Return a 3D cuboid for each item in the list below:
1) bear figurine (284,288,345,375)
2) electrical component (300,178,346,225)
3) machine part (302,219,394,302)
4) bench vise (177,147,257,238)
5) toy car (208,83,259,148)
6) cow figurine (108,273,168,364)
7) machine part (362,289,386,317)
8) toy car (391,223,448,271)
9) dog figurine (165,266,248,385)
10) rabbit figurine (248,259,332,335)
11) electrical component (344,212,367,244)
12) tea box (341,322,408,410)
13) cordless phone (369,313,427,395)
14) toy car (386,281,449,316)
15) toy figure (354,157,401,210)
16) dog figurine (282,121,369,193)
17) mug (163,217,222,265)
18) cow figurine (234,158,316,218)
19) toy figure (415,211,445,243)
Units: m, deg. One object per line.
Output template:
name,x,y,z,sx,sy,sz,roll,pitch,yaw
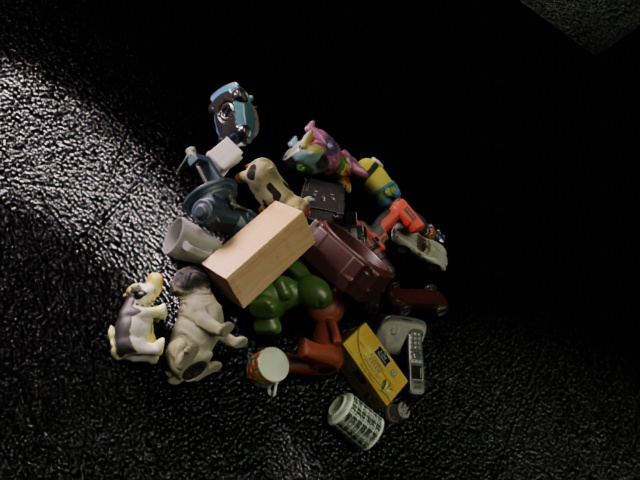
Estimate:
bear figurine,-0.004,0.185,1.159,0.132,0.120,0.196,15,55,-25
electrical component,0.004,-0.085,1.331,0.115,0.058,0.134,8,51,-4
machine part,0.059,0.043,1.205,0.201,0.087,0.201,43,13,20
bench vise,-0.212,-0.095,1.147,0.223,0.129,0.240,-4,60,-58
toy car,-0.195,-0.291,1.304,0.103,0.109,0.161,-2,74,-56
cow figurine,-0.333,0.137,0.979,0.098,0.068,0.167,8,60,-27
machine part,0.127,0.131,1.328,0.084,0.039,0.139,37,31,-14
toy car,0.284,0.021,1.510,0.201,0.056,0.073,29,51,-20
dog figurine,-0.255,0.157,1.024,0.172,0.121,0.191,-34,56,-19
rabbit figurine,-0.060,0.115,1.134,0.170,0.121,0.159,-6,39,0
electrical component,0.081,-0.016,1.347,0.047,0.075,0.119,31,56,-72
tea box,0.109,0.286,1.219,0.169,0.068,0.098,53,47,1
cordless phone,0.187,0.273,1.278,0.146,0.089,0.184,13,62,-31
toy car,0.255,0.158,1.412,0.202,0.053,0.089,6,42,-36
toy figure,0.166,-0.150,1.505,0.089,0.082,0.180,-29,87,-45
dog figurine,0.022,-0.196,1.401,0.219,0.108,0.192,36,35,-19
mug,-0.248,0.012,1.089,0.107,0.110,0.080,25,88,-35
cow figurine,-0.095,-0.104,1.247,0.194,0.127,0.085,55,49,-13
toy figure,0.299,-0.033,1.553,0.154,0.058,0.064,35,55,-22
